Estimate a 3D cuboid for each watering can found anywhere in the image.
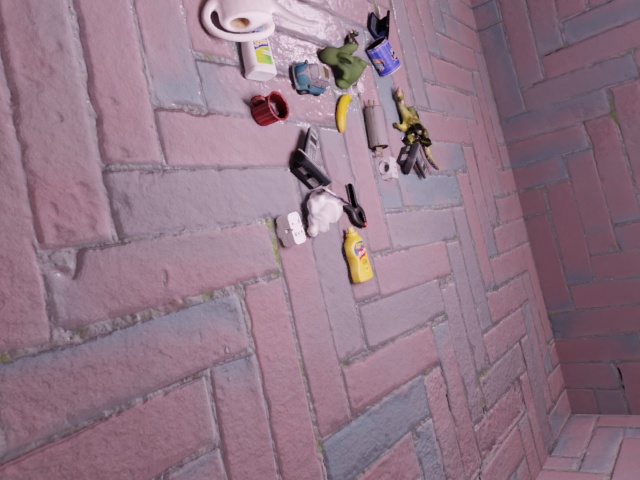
[{"bbox_3d":[-0.188,-0.700,1.542,0.349,0.103,0.226,-13,80,-19],"label":"watering can"}]

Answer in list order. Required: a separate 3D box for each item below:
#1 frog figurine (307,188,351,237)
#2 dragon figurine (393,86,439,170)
[{"bbox_3d":[0.005,-0.085,1.681,0.136,0.124,0.159,29,93,-54],"label":"frog figurine"},{"bbox_3d":[0.447,-0.527,2.375,0.404,0.121,0.249,49,36,-31],"label":"dragon figurine"}]
